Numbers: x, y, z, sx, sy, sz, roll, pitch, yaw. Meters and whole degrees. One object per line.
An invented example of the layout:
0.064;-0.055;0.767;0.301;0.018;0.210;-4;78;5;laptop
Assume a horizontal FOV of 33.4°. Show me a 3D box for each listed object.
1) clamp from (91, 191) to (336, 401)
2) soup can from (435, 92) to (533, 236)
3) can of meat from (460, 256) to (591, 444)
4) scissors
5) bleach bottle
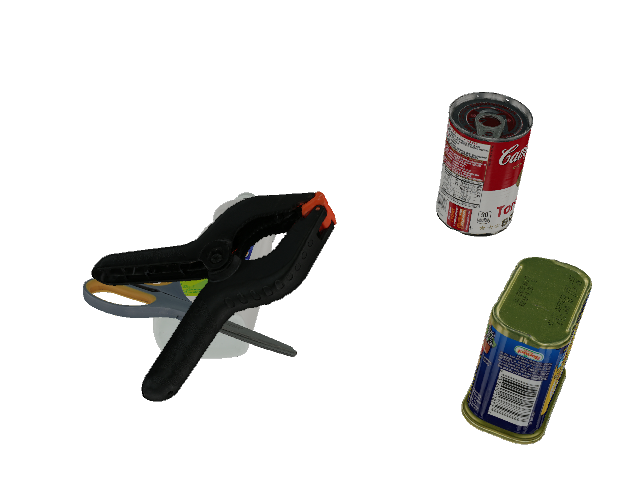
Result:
-0.064;0.030;0.702;0.171;0.120;0.039;-26;-29;7;clamp
0.134;-0.062;0.887;0.068;0.102;0.068;2;40;-2;soup can
0.139;0.070;0.712;0.057;0.084;0.102;20;35;16;can of meat
-0.109;0.056;0.949;0.202;0.016;0.096;11;29;7;scissors
-0.108;0.025;1.179;0.102;0.068;0.250;0;35;7;bleach bottle
